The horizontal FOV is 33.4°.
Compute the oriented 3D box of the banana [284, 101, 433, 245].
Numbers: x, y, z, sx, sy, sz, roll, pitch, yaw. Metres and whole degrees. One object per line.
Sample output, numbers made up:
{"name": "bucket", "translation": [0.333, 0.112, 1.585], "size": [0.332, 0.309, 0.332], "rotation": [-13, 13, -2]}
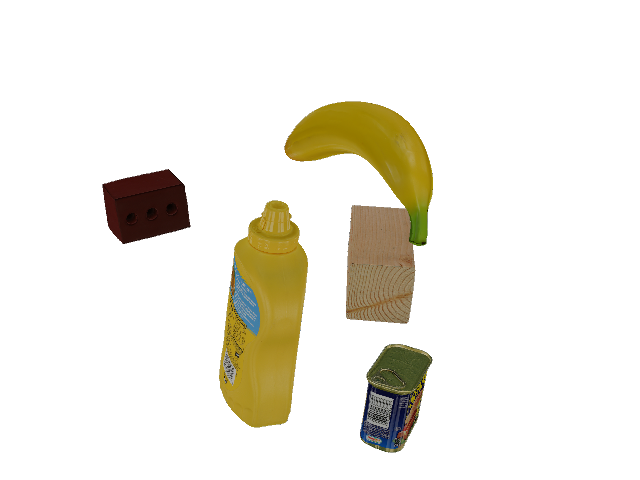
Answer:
{"name": "banana", "translation": [0.026, -0.063, 0.741], "size": [0.037, 0.070, 0.198], "rotation": [21, 10, -32]}

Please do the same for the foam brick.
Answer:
{"name": "foam brick", "translation": [-0.186, -0.037, 1.136], "size": [0.078, 0.053, 0.051], "rotation": [-16, 29, -20]}

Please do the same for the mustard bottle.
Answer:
{"name": "mustard bottle", "translation": [-0.046, 0.054, 0.887], "size": [0.058, 0.192, 0.096], "rotation": [-4, 32, -19]}

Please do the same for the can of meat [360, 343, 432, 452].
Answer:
{"name": "can of meat", "translation": [0.084, 0.179, 1.210], "size": [0.057, 0.084, 0.102], "rotation": [15, 25, 16]}

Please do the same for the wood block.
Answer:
{"name": "wood block", "translation": [0.086, 0.031, 1.560], "size": [0.091, 0.090, 0.206], "rotation": [4, 25, 0]}
